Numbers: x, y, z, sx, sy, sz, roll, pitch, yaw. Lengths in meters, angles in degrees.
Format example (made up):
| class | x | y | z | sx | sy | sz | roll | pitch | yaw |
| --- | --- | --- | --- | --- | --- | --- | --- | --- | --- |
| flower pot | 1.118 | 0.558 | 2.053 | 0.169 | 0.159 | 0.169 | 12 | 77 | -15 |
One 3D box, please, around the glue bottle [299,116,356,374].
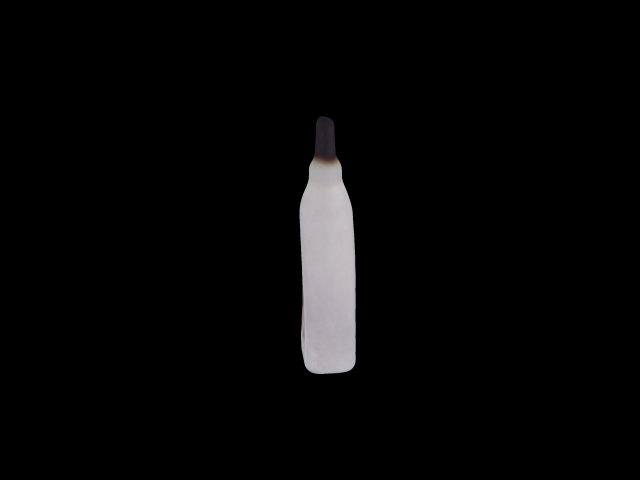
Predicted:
| class | x | y | z | sx | sy | sz | roll | pitch | yaw |
| --- | --- | --- | --- | --- | --- | --- | --- | --- | --- |
| glue bottle | 0.004 | 0.001 | 0.400 | 0.037 | 0.173 | 0.078 | -3 | 19 | -7 |
